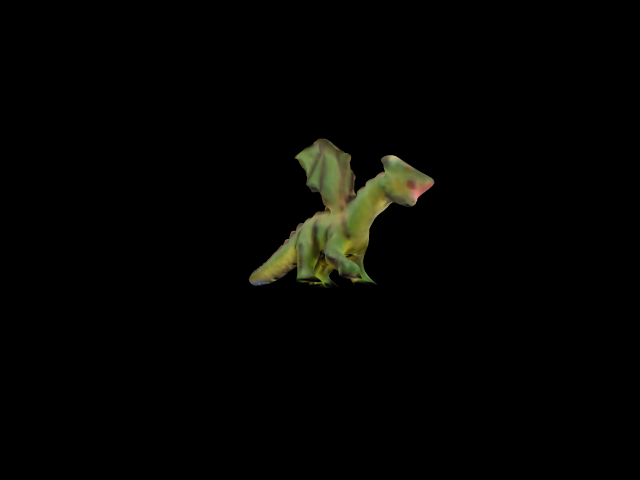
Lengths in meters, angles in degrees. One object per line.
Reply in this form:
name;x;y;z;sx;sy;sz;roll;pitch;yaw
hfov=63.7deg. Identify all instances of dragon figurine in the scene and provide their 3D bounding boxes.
dragon figurine;0.003;-0.043;0.850;0.408;0.244;0.122;-6;-10;43
